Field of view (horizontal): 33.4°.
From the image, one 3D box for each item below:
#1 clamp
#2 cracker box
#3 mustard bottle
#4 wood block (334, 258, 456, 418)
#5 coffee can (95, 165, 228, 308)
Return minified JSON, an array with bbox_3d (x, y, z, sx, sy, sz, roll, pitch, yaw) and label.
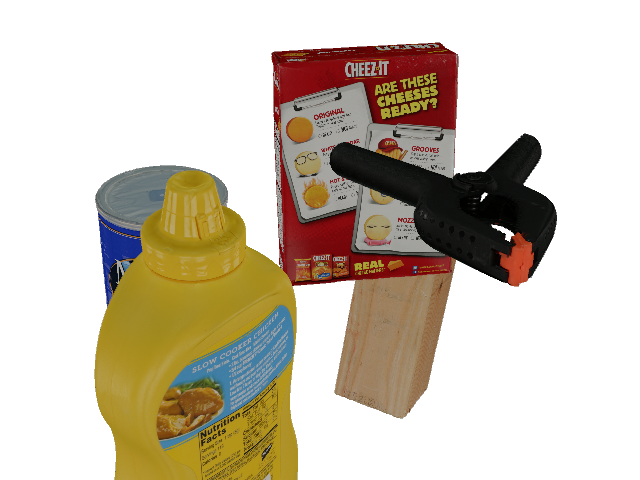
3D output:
[{"bbox_3d":[0.094,-0.029,0.739,0.164,0.036,0.210,-2,26,-3],"label":"clamp"},{"bbox_3d":[0.040,-0.071,0.999,0.164,0.214,0.072,-4,21,-8],"label":"cracker box"},{"bbox_3d":[-0.050,0.058,0.453,0.058,0.192,0.096,27,41,34],"label":"mustard bottle"},{"bbox_3d":[0.088,0.083,1.212,0.090,0.206,0.090,18,24,19],"label":"wood block"},{"bbox_3d":[-0.125,0.024,0.864,0.103,0.140,0.103,1,29,-1],"label":"coffee can"}]
